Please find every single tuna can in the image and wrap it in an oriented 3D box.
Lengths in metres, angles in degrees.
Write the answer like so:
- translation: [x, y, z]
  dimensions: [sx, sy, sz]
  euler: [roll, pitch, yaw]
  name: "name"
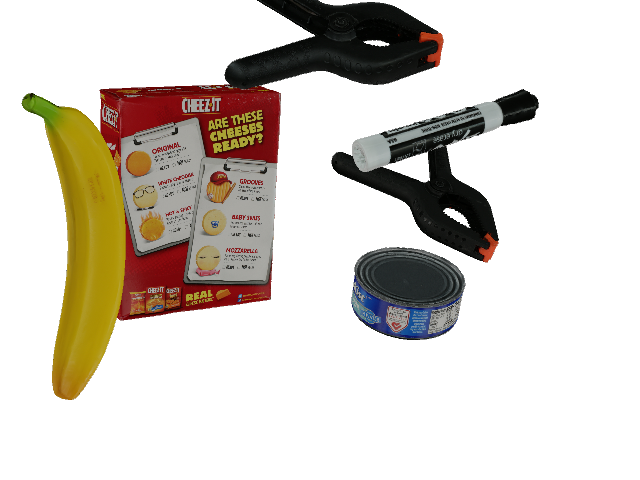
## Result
- translation: [0.067, 0.040, 0.826]
  dimensions: [0.086, 0.034, 0.086]
  euler: [5, 29, -3]
  name: "tuna can"

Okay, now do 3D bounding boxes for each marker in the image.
- translation: [0.075, -0.065, 0.619]
  dimensions: [0.121, 0.020, 0.020]
  euler: [-19, 7, -20]
  name: "marker"

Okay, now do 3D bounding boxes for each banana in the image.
- translation: [-0.152, 0.000, 0.673]
  dimensions: [0.037, 0.198, 0.069]
  euler: [12, 23, 40]
  name: "banana"

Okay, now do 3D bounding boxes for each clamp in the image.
- translation: [0.121, -0.053, 1.226]
  dimensions: [0.164, 0.210, 0.036]
  euler: [-15, -38, -27]
  name: "clamp"
- translation: [0.010, -0.169, 0.853]
  dimensions: [0.171, 0.120, 0.039]
  euler: [1, -29, -5]
  name: "clamp"

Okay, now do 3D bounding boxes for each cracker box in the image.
- translation: [-0.128, -0.041, 1.036]
  dimensions: [0.163, 0.214, 0.072]
  euler: [-6, 19, -29]
  name: "cracker box"
